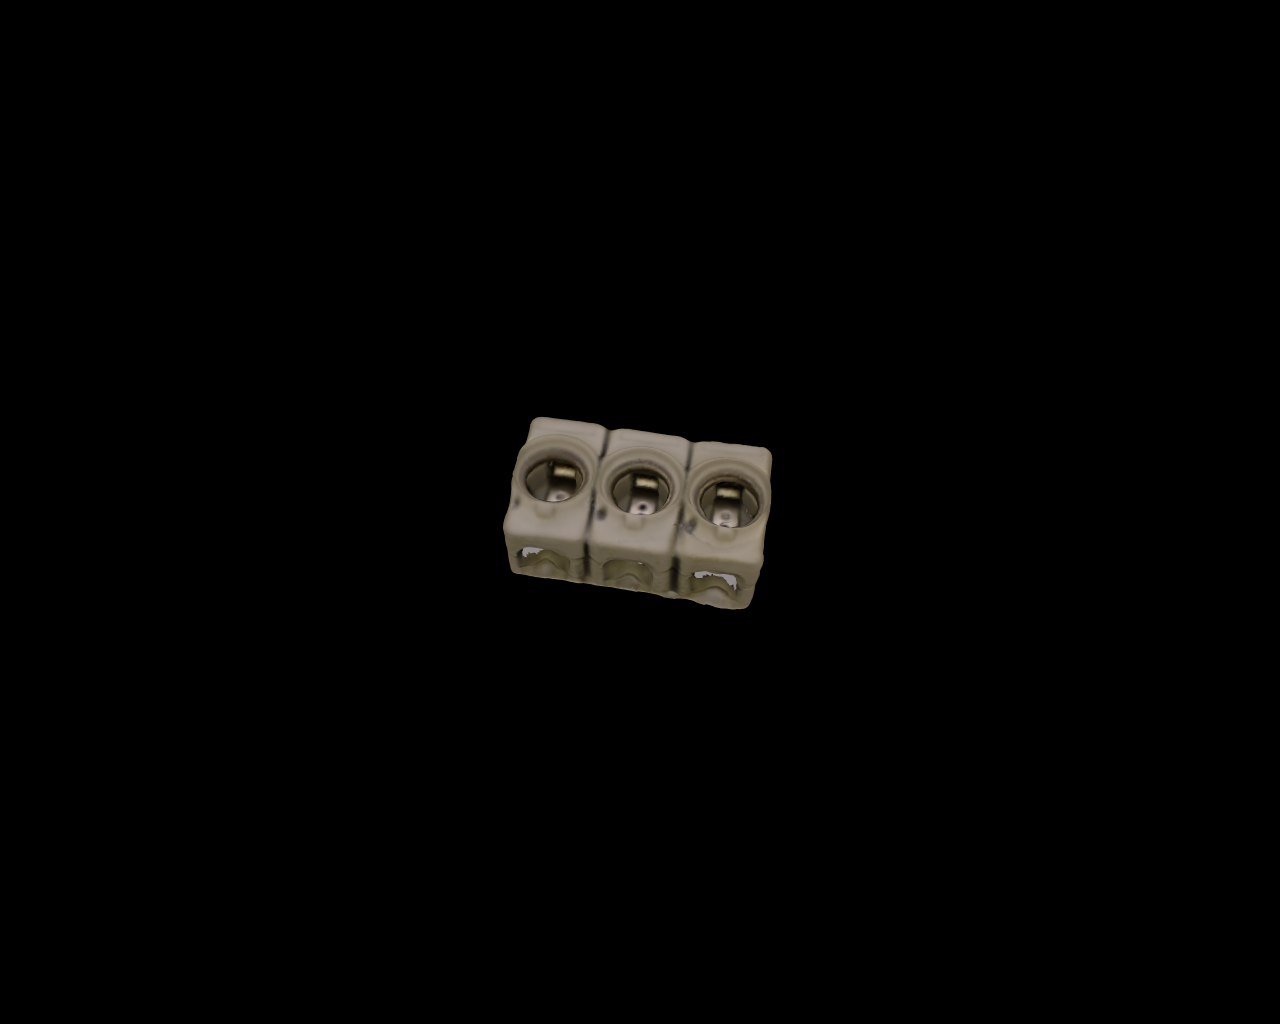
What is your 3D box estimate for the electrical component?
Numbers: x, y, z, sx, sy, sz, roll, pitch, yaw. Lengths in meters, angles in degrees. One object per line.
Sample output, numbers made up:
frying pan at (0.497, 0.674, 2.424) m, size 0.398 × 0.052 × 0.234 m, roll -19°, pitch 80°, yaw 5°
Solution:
electrical component at (0.001, -0.003, 0.650) m, size 0.150 × 0.090 × 0.061 m, roll 8°, pitch -33°, yaw 5°
